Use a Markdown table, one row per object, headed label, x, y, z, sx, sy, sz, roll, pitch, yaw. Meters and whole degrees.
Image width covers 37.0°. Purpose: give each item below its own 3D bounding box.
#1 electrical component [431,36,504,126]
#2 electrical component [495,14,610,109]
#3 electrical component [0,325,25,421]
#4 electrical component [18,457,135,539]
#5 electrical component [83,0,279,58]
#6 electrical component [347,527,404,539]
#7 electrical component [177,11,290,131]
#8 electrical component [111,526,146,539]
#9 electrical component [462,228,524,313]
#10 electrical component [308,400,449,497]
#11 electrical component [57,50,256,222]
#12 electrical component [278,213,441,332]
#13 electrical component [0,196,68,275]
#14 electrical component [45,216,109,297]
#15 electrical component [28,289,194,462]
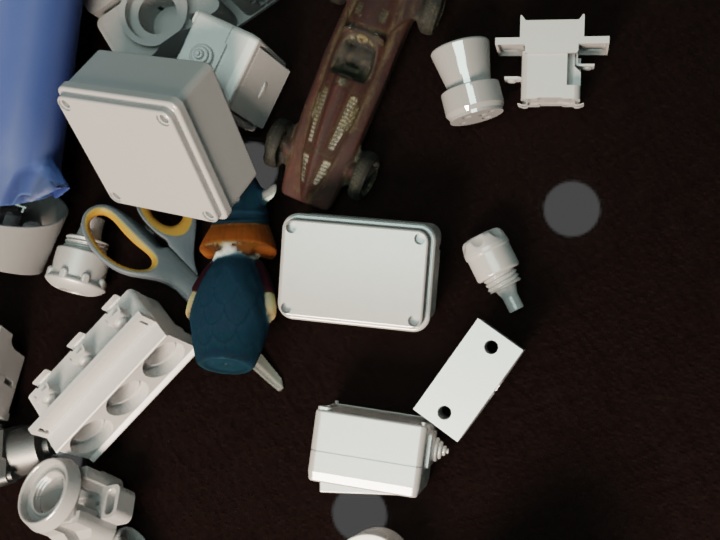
| label | x | y | z | sx | sy | sz | roll | pitch | yaw |
| --- | --- | --- | --- | --- | --- | --- | --- | --- | --- |
| electrical component | 0.080 | -0.139 | 0.796 | 0.045 | 0.045 | 0.055 | -14 | 84 | 10 |
| electrical component | 0.141 | -0.151 | 0.787 | 0.081 | 0.042 | 0.063 | 1 | 91 | 12 |
| electrical component | -0.353 | 0.067 | 0.839 | 0.150 | 0.089 | 0.061 | 6 | 68 | 11 |
| electrical component | -0.220 | 0.176 | 0.815 | 0.078 | 0.057 | 0.058 | -16 | 53 | 29 |
| electrical component | -0.124 | -0.241 | 0.833 | 0.186 | 0.060 | 0.105 | -33 | 81 | 7 |
| electrical component | 0.010 | 0.217 | 0.787 | 0.055 | 0.047 | 0.055 | -1 | 86 | 11 |
| electrical component | -0.098 | -0.147 | 0.804 | 0.061 | 0.096 | 0.061 | 26 | 92 | 11 |
| electrical component | -0.190 | 0.226 | 0.829 | 0.046 | 0.040 | 0.040 | -35 | 81 | 13 |
| electrical component | 0.102 | 0.002 | 0.789 | 0.035 | 0.035 | 0.061 | -26 | 85 | 8 |
| electrical component | 0.016 | 0.134 | 0.783 | 0.096 | 0.062 | 0.061 | 7 | 89 | 11 |
| electrical component | -0.145 | -0.096 | 0.775 | 0.109 | 0.108 | 0.056 | 12 | 52 | 28 |
| electrical component | 0.000 | 0.000 | 0.791 | 0.113 | 0.057 | 0.078 | 5 | 97 | 11 |
| electrical component | -0.283 | -0.036 | 0.835 | 0.099 | 0.099 | 0.064 | 21 | 97 | 11 |
| electrical component | -0.218 | -0.012 | 0.847 | 0.048 | 0.048 | 0.062 | 11 | 80 | 11 |
| electrical component | -0.191 | 0.079 | 0.824 | 0.121 | 0.079 | 0.063 | -46 | 58 | 5 |
